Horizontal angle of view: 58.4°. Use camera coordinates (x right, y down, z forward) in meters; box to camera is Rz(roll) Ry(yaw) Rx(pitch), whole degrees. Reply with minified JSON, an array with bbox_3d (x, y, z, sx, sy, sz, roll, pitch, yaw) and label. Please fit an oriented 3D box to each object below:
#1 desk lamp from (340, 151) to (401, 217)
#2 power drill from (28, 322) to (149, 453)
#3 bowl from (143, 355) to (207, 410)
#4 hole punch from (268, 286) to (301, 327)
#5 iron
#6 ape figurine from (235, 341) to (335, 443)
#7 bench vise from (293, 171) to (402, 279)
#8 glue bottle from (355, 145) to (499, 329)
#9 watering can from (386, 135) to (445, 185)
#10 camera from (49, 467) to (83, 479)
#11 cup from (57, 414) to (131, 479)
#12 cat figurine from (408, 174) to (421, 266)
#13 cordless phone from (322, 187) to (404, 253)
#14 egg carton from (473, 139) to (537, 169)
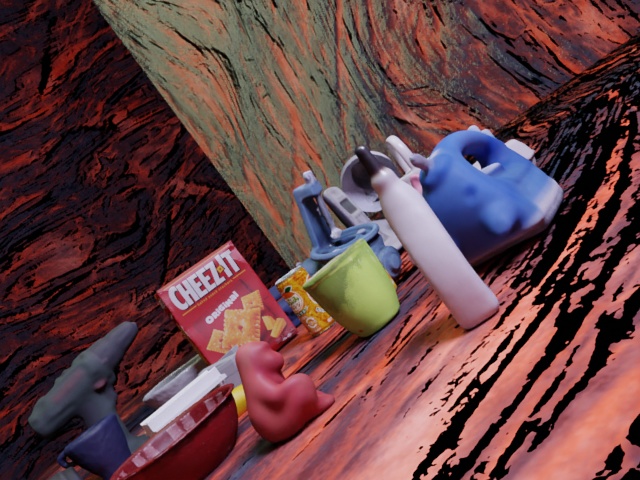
[{"bbox_3d":[0.133,-0.092,1.217,0.118,0.213,0.203,-36,2,9],"label":"desk lamp"},{"bbox_3d":[-0.365,0.286,0.997,0.230,0.208,0.075,-37,2,-27],"label":"power drill"},{"bbox_3d":[-0.251,0.281,1.102,0.167,0.075,0.167,-36,1,2],"label":"bowl"},{"bbox_3d":[-0.067,0.133,1.182,0.109,0.091,0.101,-37,2,-11],"label":"hole punch"},{"bbox_3d":[0.186,-0.070,0.649,0.118,0.141,0.259,-35,2,39],"label":"iron"},{"bbox_3d":[-0.044,0.134,0.535,0.076,0.092,0.078,-37,2,-7],"label":"ape figurine"},{"bbox_3d":[0.004,0.007,0.945,0.207,0.220,0.122,-36,2,30],"label":"bench vise"},{"bbox_3d":[0.084,-0.009,0.482,0.037,0.173,0.078,-36,2,11],"label":"glue bottle"},{"bbox_3d":[0.195,-0.123,1.088,0.173,0.194,0.101,-37,2,-17],"label":"watering can"},{"bbox_3d":[-0.398,0.383,0.804,0.137,0.101,0.143,-37,2,-29],"label":"camera"},{"bbox_3d":[-0.356,0.352,0.921,0.118,0.095,0.092,-36,2,4],"label":"cup"},{"bbox_3d":[0.162,-0.043,0.855,0.127,0.118,0.067,-36,2,19],"label":"cat figurine"},{"bbox_3d":[0.092,-0.042,1.127,0.094,0.185,0.148,-35,2,34],"label":"cordless phone"},{"bbox_3d":[0.267,-0.092,0.890,0.151,0.069,0.107,-37,2,-32],"label":"egg carton"}]
